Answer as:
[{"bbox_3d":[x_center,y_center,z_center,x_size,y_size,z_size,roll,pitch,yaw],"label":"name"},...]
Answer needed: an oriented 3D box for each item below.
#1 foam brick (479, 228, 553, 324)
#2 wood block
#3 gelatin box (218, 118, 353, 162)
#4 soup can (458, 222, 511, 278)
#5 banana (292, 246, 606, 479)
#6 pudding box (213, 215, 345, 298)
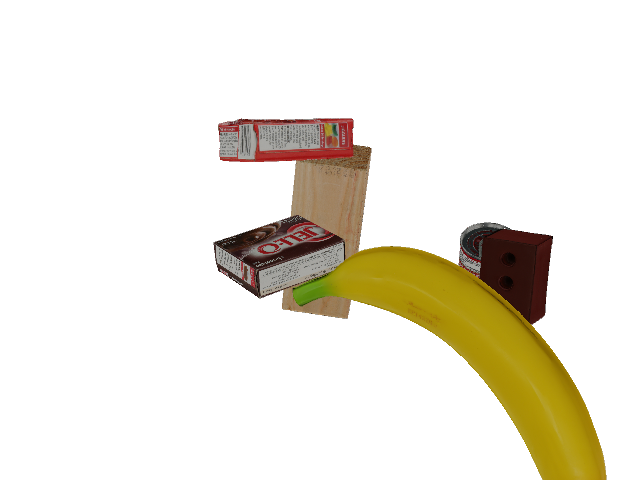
[{"bbox_3d":[0.177,0.033,0.975,0.053,0.078,0.051,9,15,27],"label":"foam brick"},{"bbox_3d":[0.007,-0.016,1.374,0.090,0.206,0.090,8,25,3],"label":"wood block"},{"bbox_3d":[-0.026,-0.072,0.757,0.073,0.030,0.089,-4,6,-20],"label":"gelatin box"},{"bbox_3d":[0.191,0.040,1.230,0.068,0.102,0.068,-1,38,0],"label":"soup can"},{"bbox_3d":[0.081,0.061,0.551,0.198,0.070,0.037,39,21,13],"label":"banana"},{"bbox_3d":[-0.043,0.015,1.132,0.113,0.039,0.090,-21,29,-29],"label":"pudding box"}]
